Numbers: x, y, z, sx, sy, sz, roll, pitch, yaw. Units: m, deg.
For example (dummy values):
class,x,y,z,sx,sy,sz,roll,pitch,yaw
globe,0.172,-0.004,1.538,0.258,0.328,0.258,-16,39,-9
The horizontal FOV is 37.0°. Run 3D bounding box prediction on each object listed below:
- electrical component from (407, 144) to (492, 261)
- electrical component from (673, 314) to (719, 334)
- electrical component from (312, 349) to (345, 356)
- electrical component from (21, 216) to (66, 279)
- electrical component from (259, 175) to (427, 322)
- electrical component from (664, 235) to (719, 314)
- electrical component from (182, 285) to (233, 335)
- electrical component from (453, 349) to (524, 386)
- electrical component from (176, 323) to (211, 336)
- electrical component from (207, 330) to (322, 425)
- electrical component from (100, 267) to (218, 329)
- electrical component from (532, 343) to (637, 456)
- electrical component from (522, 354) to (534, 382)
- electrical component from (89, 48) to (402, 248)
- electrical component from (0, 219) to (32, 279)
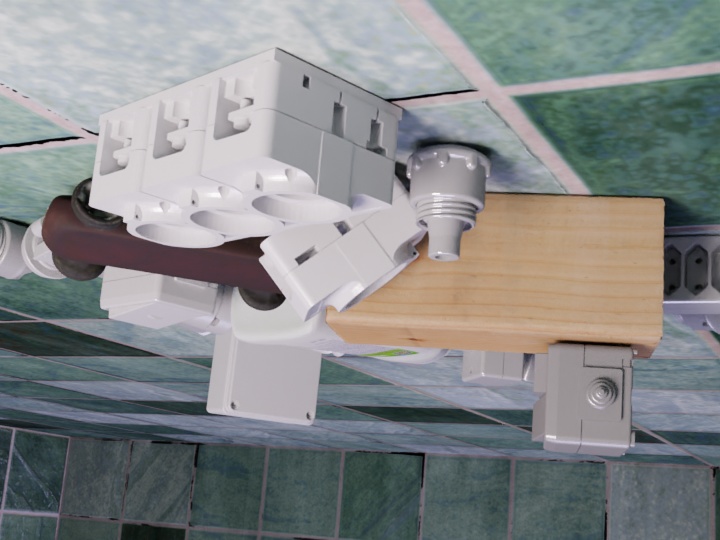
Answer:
class,x,y,z,sx,sy,sz,roll,pitch,yaw
electrical component,0.049,-0.037,0.604,0.048,0.062,0.048,4,166,1
electrical component,0.262,0.025,0.833,0.048,0.048,0.062,13,171,-32
electrical component,-0.034,0.062,1.057,0.043,0.043,0.062,-4,142,34
electrical component,-0.221,-0.021,0.803,0.066,0.048,0.055,16,155,-40
electrical component,-0.007,-0.013,0.639,0.089,0.055,0.050,-35,173,-13
electrical component,0.242,0.008,0.758,0.066,0.047,0.077,-1,165,24
electrical component,-0.137,0.025,0.946,0.047,0.055,0.055,18,161,-34
electrical component,0.096,0.051,0.907,0.076,0.083,0.047,8,166,-14
electrical component,-0.154,0.037,1.021,0.043,0.043,0.081,0,166,20
electrical component,-0.101,0.107,1.156,0.109,0.108,0.056,13,167,-30
electrical component,-0.160,0.012,0.880,0.096,0.061,0.062,-8,162,43
electrical component,0.140,0.082,0.680,0.061,0.061,0.096,3,167,10
electrical component,0.164,0.075,1.002,0.100,0.048,0.100,14,-175,-33
electrical component,-0.064,-0.055,0.569,0.150,0.061,0.089,-9,161,44
electrical component,-0.284,-0.019,0.834,0.043,0.043,0.062,-6,162,37
